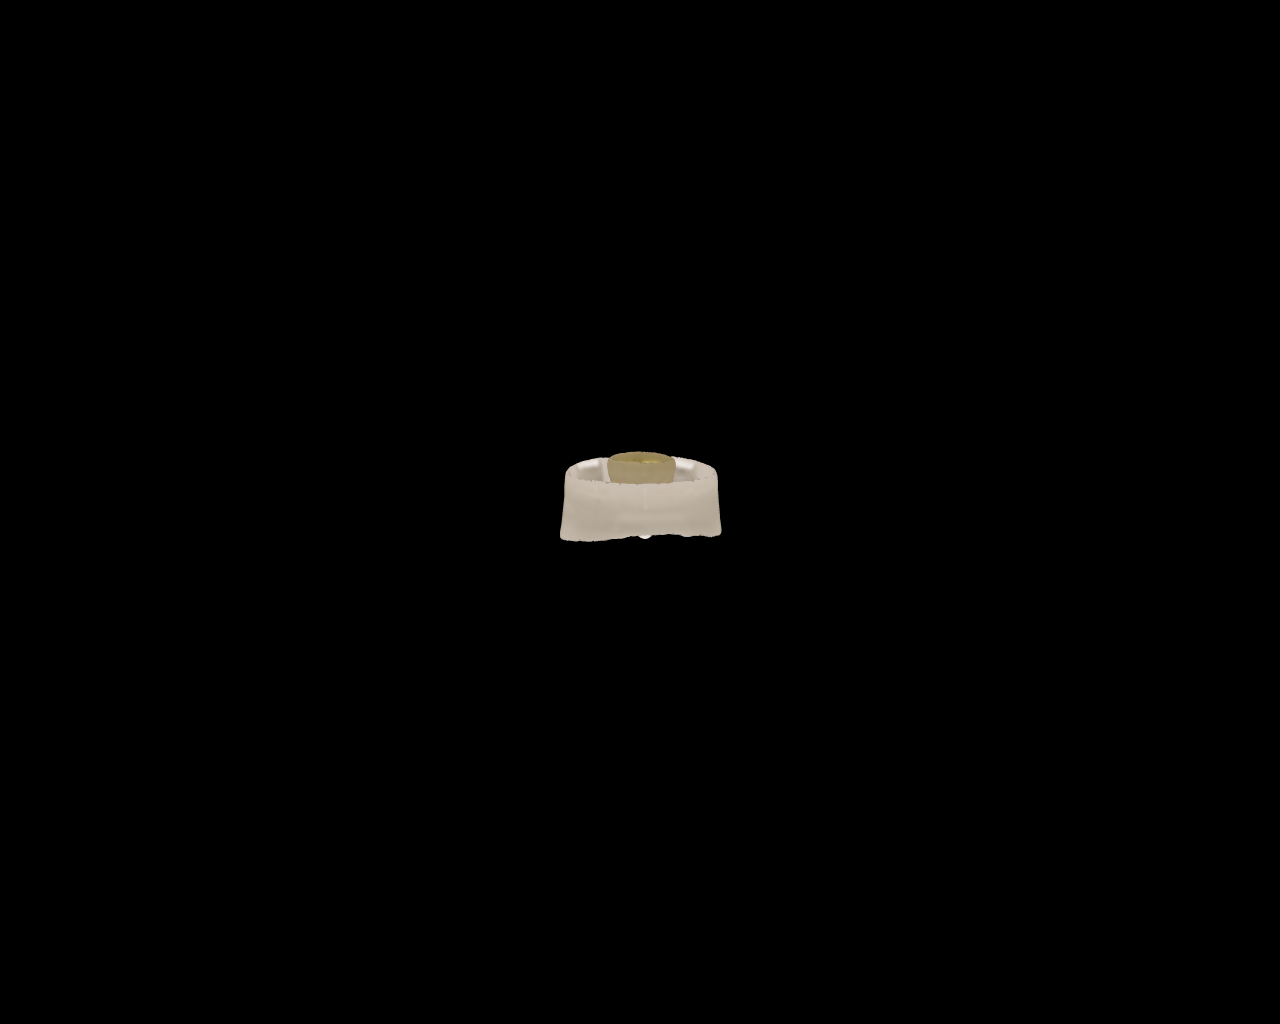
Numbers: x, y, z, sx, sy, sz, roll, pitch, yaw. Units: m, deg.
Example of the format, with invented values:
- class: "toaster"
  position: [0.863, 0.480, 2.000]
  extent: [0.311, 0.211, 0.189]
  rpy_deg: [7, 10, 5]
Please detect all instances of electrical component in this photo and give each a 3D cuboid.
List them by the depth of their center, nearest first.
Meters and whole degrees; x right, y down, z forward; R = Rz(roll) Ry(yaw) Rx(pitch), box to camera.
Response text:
- class: "electrical component"
  position: [0.001, -0.003, 0.650]
  extent: [0.099, 0.064, 0.099]
  rpy_deg: [0, 14, 0]
